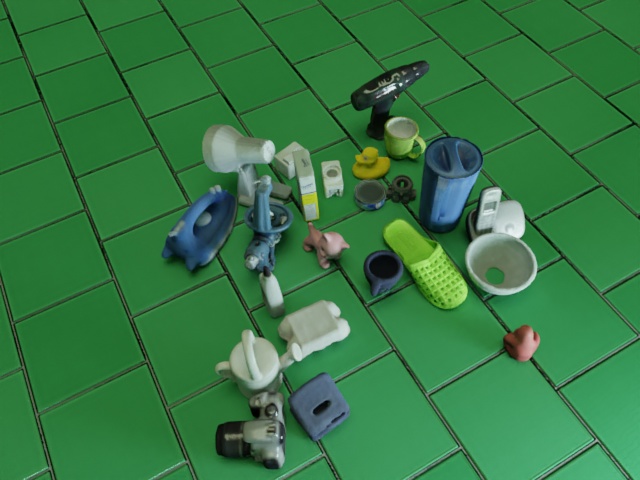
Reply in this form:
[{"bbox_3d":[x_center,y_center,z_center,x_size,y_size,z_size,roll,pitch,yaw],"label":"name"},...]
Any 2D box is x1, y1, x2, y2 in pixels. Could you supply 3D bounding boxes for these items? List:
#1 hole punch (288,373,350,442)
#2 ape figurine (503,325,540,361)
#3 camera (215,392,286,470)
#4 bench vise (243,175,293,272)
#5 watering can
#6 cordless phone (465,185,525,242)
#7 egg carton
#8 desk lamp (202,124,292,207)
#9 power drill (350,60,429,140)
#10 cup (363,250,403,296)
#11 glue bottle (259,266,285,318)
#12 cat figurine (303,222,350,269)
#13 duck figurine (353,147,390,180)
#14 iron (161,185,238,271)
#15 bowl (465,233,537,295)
[{"bbox_3d":[0.000,0.343,1.180,0.109,0.091,0.101,-32,61,-19],"label":"hole punch"},{"bbox_3d":[0.444,0.218,1.253,0.077,0.092,0.076,13,57,10],"label":"ape figurine"},{"bbox_3d":[-0.138,0.380,1.152,0.137,0.101,0.143,-2,55,0],"label":"camera"},{"bbox_3d":[-0.125,-0.035,1.364,0.121,0.220,0.207,-3,55,0],"label":"bench vise"},{"bbox_3d":[-0.128,0.249,1.185,0.173,0.194,0.100,-27,59,-16],"label":"watering can"},{"bbox_3d":[0.436,-0.068,1.393,0.148,0.185,0.094,-17,57,-9],"label":"cordless phone"},{"bbox_3d":[-0.015,0.201,1.290,0.150,0.069,0.107,-24,58,-14],"label":"egg carton"},{"bbox_3d":[-0.185,-0.190,1.476,0.203,0.214,0.118,17,58,13],"label":"desk lamp"},{"bbox_3d":[0.194,-0.389,1.605,0.230,0.208,0.075,-22,58,-13],"label":"power drill"},{"bbox_3d":[0.142,0.095,1.343,0.091,0.095,0.118,16,58,13],"label":"cup"},{"bbox_3d":[-0.114,0.106,1.295,0.037,0.173,0.078,-25,58,-14],"label":"glue bottle"},{"bbox_3d":[0.013,0.005,1.395,0.067,0.118,0.127,-36,62,-21],"label":"cat figurine"},{"bbox_3d":[0.141,-0.217,1.563,0.104,0.086,0.077,-8,56,-4],"label":"duck figurine"},{"bbox_3d":[-0.292,-0.057,1.431,0.118,0.141,0.259,22,59,16],"label":"iron"},{"bbox_3d":[0.424,0.069,1.366,0.167,0.075,0.167,-1,55,1],"label":"bowl"}]
